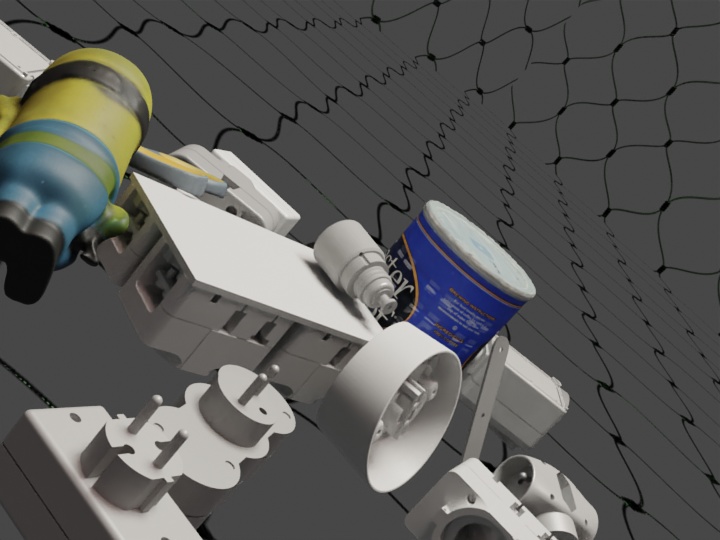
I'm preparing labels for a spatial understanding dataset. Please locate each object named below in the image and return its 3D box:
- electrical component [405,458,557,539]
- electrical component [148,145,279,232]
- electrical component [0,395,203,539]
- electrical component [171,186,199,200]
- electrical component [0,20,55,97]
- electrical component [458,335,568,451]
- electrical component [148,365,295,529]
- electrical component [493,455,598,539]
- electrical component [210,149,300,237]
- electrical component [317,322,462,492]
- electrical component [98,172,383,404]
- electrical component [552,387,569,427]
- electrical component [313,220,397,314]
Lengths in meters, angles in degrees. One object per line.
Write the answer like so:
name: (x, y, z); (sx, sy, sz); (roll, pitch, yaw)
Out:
electrical component: (0.078, 0.168, 0.669); (0.089, 0.050, 0.056); (45, 16, 16)
electrical component: (-0.112, -0.048, 0.817); (0.095, 0.053, 0.059); (39, 16, -4)
electrical component: (-0.098, 0.085, 0.438); (0.083, 0.075, 0.047); (47, 16, 23)
electrical component: (-0.109, -0.021, 0.766); (0.081, 0.043, 0.043); (34, 17, -23)
electrical component: (-0.246, -0.126, 0.702); (0.096, 0.061, 0.061); (39, 16, -3)
electrical component: (0.123, 0.103, 0.933); (0.096, 0.061, 0.061); (38, 16, -8)
electrical component: (-0.067, 0.076, 0.539); (0.052, 0.073, 0.138); (42, 15, 5)
electrical component: (0.135, 0.183, 0.774); (0.077, 0.043, 0.079); (39, 26, -27)
electrical component: (-0.093, -0.054, 0.889); (0.083, 0.047, 0.076); (43, 10, 8)
electrical component: (0.022, 0.085, 0.688); (0.064, 0.099, 0.099); (40, 14, 21)
electrical component: (-0.075, 0.020, 0.702); (0.186, 0.060, 0.105); (23, 23, -47)
electrical component: (0.153, 0.111, 1.015); (0.081, 0.043, 0.043); (36, 16, -15)
electrical component: (0.000, 0.000, 0.737); (0.040, 0.040, 0.078); (20, 25, -51)
